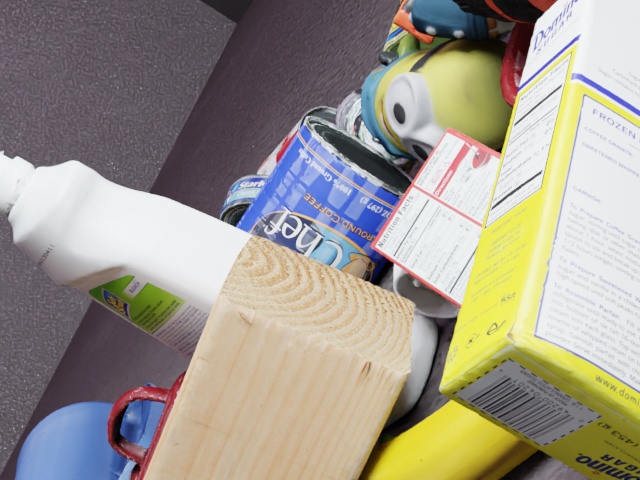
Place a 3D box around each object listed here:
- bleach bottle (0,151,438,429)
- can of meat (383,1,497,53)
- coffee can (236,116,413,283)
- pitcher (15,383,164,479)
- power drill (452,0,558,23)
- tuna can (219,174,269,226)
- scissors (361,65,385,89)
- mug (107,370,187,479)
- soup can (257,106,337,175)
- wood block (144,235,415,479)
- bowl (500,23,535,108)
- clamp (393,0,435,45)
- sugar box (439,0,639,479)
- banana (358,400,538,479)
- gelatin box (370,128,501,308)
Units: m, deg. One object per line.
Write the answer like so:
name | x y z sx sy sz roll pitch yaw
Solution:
bleach bottle | -0.066 0.023 0.583 0.103 0.250 0.068 -43 21 51
can of meat | 0.100 -0.178 0.824 0.102 0.057 0.084 -30 33 49
coffee can | -0.005 0.001 0.735 0.140 0.102 0.103 -56 14 14
pitcher | -0.175 0.214 0.820 0.243 0.145 0.149 -132 33 -77
power drill | 0.134 -0.184 0.482 0.187 0.057 0.184 -62 17 2
tuna can | -0.048 -0.018 0.973 0.086 0.086 0.033 -44 21 48
scissors | 0.090 -0.167 0.942 0.096 0.016 0.202 -60 16 -14
mug | -0.073 0.125 0.651 0.093 0.117 0.082 -67 -1 -63
soup can | -0.010 -0.069 0.984 0.102 0.068 0.068 -42 22 53
wood block | -0.036 0.115 0.523 0.090 0.091 0.206 -70 4 -71
bowl | 0.156 -0.119 0.506 0.162 0.055 0.162 -54 14 20
clamp | 0.091 -0.196 0.687 0.120 0.039 0.171 116 176 -46
sugar box | 0.106 -0.006 0.366 0.048 0.093 0.176 -44 20 49
banana | 0.063 0.079 0.460 0.198 0.037 0.069 -44 21 49
gelatin box | 0.078 -0.004 0.516 0.089 0.030 0.073 35 95 43
